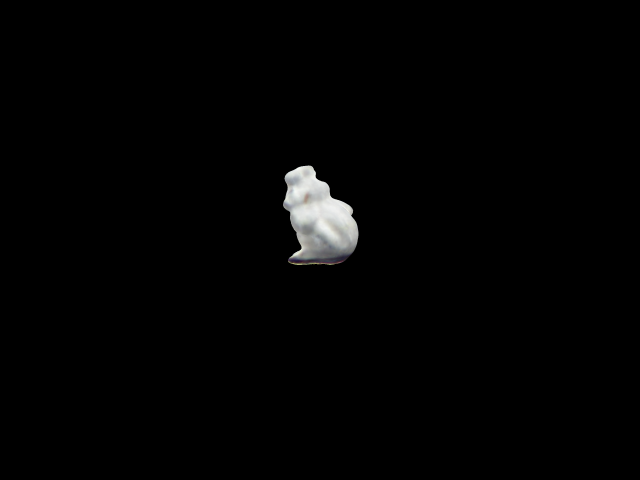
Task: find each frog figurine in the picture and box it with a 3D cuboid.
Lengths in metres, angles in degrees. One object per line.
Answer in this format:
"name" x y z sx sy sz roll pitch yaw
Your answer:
"frog figurine" 0.003 -0.043 0.850 0.123 0.158 0.138 9 13 43
